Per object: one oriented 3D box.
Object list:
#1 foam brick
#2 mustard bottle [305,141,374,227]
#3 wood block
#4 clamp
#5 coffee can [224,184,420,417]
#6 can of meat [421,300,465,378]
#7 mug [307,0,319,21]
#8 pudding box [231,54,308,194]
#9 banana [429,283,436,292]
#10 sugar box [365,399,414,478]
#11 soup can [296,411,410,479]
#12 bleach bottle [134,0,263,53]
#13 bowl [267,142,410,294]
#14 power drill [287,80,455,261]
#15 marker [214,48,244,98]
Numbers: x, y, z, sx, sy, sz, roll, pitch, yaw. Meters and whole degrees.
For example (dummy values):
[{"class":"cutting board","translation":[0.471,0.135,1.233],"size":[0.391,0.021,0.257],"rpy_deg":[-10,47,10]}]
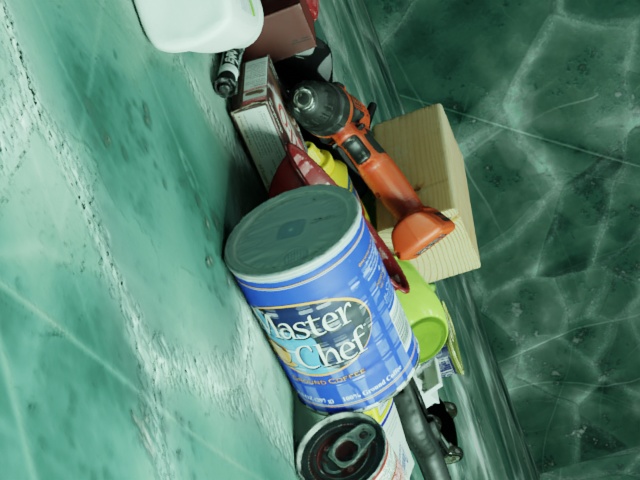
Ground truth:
[{"class":"foam brick","translation":[-0.048,-0.208,1.036],"size":[0.051,0.078,0.053],"rpy_deg":[-98,167,-49]},{"class":"mustard bottle","translation":[0.019,-0.026,1.112],"size":[0.096,0.058,0.191],"rpy_deg":[-87,156,-47]},{"class":"wood block","translation":[0.116,-0.054,1.207],"size":[0.206,0.091,0.090],"rpy_deg":[-88,156,-51]},{"class":"clamp","translation":[0.099,0.187,1.046],"size":[0.120,0.039,0.171],"rpy_deg":[-106,175,-72]},{"class":"coffee can","translation":[0.004,0.045,0.783],"size":[0.103,0.103,0.140],"rpy_deg":[-93,162,-56]},{"class":"can of meat","translation":[0.126,0.132,1.322],"size":[0.102,0.084,0.057],"rpy_deg":[-94,162,-53]},{"class":"mug","translation":[-0.042,-0.270,1.135],"size":[0.117,0.093,0.081],"rpy_deg":[108,-17,-78]},{"class":"pudding box","translation":[-0.043,-0.096,0.965],"size":[0.090,0.039,0.113],"rpy_deg":[-94,162,-54]},{"class":"banana","translation":[0.092,0.089,1.277],"size":[0.197,0.070,0.037],"rpy_deg":[-62,159,-58]},{"class":"sugar box","translation":[0.034,0.135,0.944],"size":[0.093,0.048,0.176],"rpy_deg":[-27,102,-78]},{"class":"soup can","translation":[0.032,0.182,0.783],"size":[0.068,0.068,0.102],"rpy_deg":[-97,165,-47]},{"class":"bleach bottle","translation":[-0.085,-0.190,0.855],"size":[0.250,0.068,0.102],"rpy_deg":[-26,97,-82]},{"class":"bowl","translation":[0.005,-0.003,0.894],"size":[0.162,0.055,0.162],"rpy_deg":[48,10,-12]},{"class":"power drill","translation":[0.048,-0.070,1.013],"size":[0.188,0.057,0.184],"rpy_deg":[56,14,8]},{"class":"marker","translation":[-0.079,-0.153,0.935],"size":[0.121,0.020,0.020],"rpy_deg":[-89,158,-61]}]
